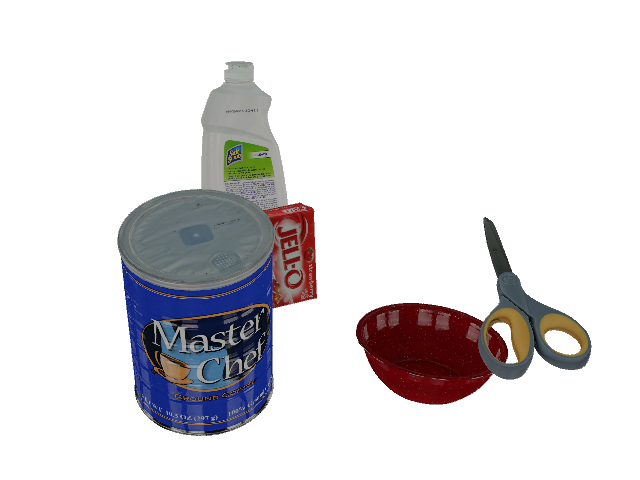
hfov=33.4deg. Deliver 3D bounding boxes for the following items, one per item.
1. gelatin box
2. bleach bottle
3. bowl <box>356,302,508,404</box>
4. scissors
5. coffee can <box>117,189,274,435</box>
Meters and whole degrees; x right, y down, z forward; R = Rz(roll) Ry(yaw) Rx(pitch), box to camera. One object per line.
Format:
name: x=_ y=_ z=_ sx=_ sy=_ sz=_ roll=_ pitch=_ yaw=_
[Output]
gelatin box: x=-0.041 y=0.015 z=0.964 sx=0.073 sy=0.089 sz=0.030 roll=-12 pitch=21 yaw=-29
bleach bottle: x=-0.078 y=-0.066 z=1.150 sx=0.102 sy=0.251 sz=0.068 roll=-8 pitch=17 yaw=-26
bowl: x=0.115 y=0.127 z=1.136 sx=0.162 sy=0.055 sz=0.162 roll=5 pitch=24 yaw=-3
scissors: x=0.175 y=0.045 z=0.885 sx=0.096 sy=0.016 sz=0.201 roll=8 pitch=37 yaw=8
coffee can: x=-0.083 y=0.050 z=0.741 sx=0.103 sy=0.140 sz=0.103 roll=1 pitch=38 yaw=-1
